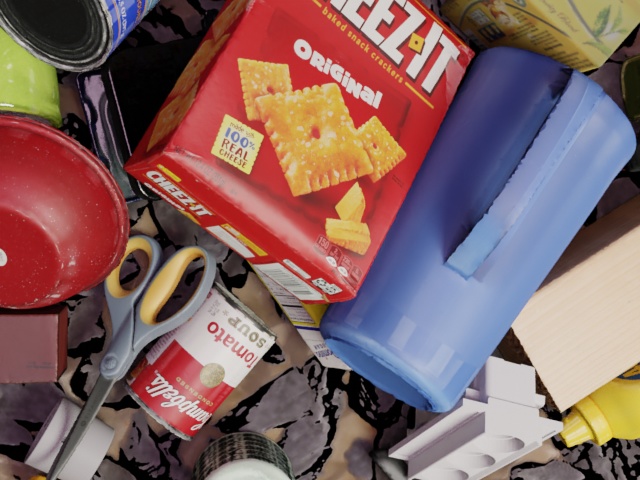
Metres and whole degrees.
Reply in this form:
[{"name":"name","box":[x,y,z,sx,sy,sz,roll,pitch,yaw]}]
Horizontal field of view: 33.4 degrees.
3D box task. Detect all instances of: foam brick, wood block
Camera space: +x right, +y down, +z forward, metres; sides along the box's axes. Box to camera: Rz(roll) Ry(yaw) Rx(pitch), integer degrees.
[{"name":"foam brick","box":[-0.229,0.076,0.790,0.078,0.051,0.053,1,94,-7]},{"name":"wood block","box":[0.234,0.033,0.823,0.206,0.090,0.091,-32,96,-5]}]

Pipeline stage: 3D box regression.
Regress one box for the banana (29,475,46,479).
[{"name":"banana","box":[-0.135,0.236,0.811,0.197,0.037,0.070,21,114,-3]}]

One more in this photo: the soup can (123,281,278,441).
[{"name":"soup can","box":[-0.089,0.090,0.800,0.068,0.068,0.102,41,87,-7]}]

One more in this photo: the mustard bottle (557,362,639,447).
[{"name":"mustard bottle","box":[0.267,0.102,0.827,0.191,0.096,0.058,-32,99,-4]}]

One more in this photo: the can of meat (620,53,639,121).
[{"name":"can of meat","box":[0.288,-0.122,0.816,0.084,0.102,0.057,-6,91,-4]}]

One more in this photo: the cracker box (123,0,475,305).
[{"name":"cracker box","box":[-0.005,-0.089,0.713,0.164,0.072,0.213,38,66,-24]}]

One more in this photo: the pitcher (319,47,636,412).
[{"name":"pitcher","box":[0.107,-0.008,0.739,0.242,0.145,0.149,-56,136,-14]}]

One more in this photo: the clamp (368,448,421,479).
[{"name":"clamp","box":[0.111,0.272,0.848,0.210,0.036,0.164,20,91,-8]}]

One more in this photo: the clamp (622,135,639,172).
[{"name":"clamp","box":[0.291,-0.074,0.788,0.120,0.172,0.039,-8,95,-17]}]

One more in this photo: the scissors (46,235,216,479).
[{"name":"scissors","box":[-0.158,0.076,0.786,0.096,0.016,0.201,37,83,31]}]

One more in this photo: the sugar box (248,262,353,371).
[{"name":"sugar box","box":[-0.005,0.001,0.781,0.093,0.048,0.176,-46,112,-26]}]

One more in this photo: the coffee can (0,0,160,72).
[{"name":"coffee can","box":[-0.149,-0.197,0.729,0.103,0.103,0.140,37,53,-7]}]

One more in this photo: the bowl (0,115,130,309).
[{"name":"bowl","box":[-0.218,-0.005,0.744,0.162,0.055,0.162,3,127,4]}]
